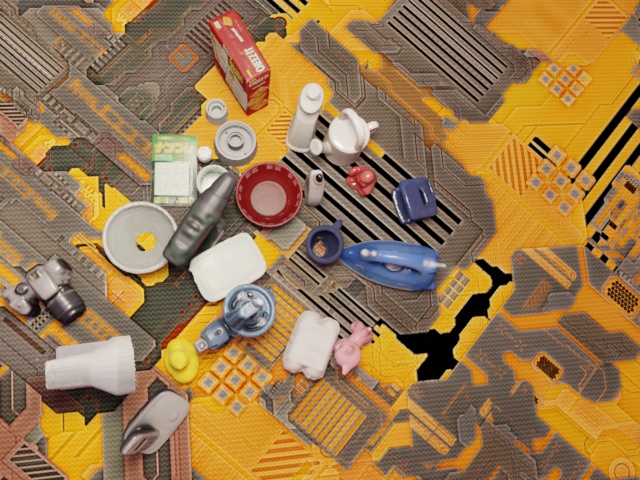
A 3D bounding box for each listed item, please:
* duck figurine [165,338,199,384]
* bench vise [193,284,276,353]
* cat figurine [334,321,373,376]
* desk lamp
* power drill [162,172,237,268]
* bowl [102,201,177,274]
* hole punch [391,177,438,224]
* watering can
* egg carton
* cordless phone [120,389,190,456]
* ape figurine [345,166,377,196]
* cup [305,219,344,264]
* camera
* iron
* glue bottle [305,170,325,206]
[{"bbox_3d":[-0.315,0.274,1.294,0.077,0.086,0.104,-16,84,-10],"label":"duck figurine"},{"bbox_3d":[-0.176,0.184,1.259,0.121,0.219,0.207,36,79,-1],"label":"bench vise"},{"bbox_3d":[0.077,0.251,1.338,0.067,0.117,0.128,43,79,0],"label":"cat figurine"},{"bbox_3d":[-0.476,0.271,1.207,0.203,0.213,0.118,-6,83,-9],"label":"desk lamp"},{"bbox_3d":[-0.261,-0.038,1.285,0.075,0.208,0.230,34,79,-2],"label":"power drill"},{"bbox_3d":[-0.410,-0.002,1.326,0.167,0.074,0.167,1,82,-8],"label":"bowl"},{"bbox_3d":[0.241,-0.104,1.426,0.101,0.091,0.109,-17,84,-10],"label":"hole punch"},{"bbox_3d":[0.062,-0.245,1.368,0.101,0.194,0.173,44,79,0],"label":"watering can"},{"bbox_3d":[-0.021,0.247,1.349,0.107,0.069,0.150,21,80,-5],"label":"egg carton"},{"bbox_3d":[-0.356,0.394,1.221,0.094,0.185,0.148,37,79,-1],"label":"cordless phone"},{"bbox_3d":[0.109,-0.151,1.413,0.076,0.092,0.078,-12,84,-9],"label":"ape figurine"},{"bbox_3d":[0.013,0.005,1.375,0.092,0.095,0.118,33,79,-2],"label":"cup"},{"bbox_3d":[-0.599,0.129,1.267,0.143,0.100,0.137,-39,89,-11],"label":"camera"},{"bbox_3d":[0.169,0.049,1.368,0.258,0.141,0.119,10,81,-7],"label":"iron"},{"bbox_3d":[-0.010,-0.132,1.352,0.037,0.173,0.078,-4,82,-8],"label":"glue bottle"}]
